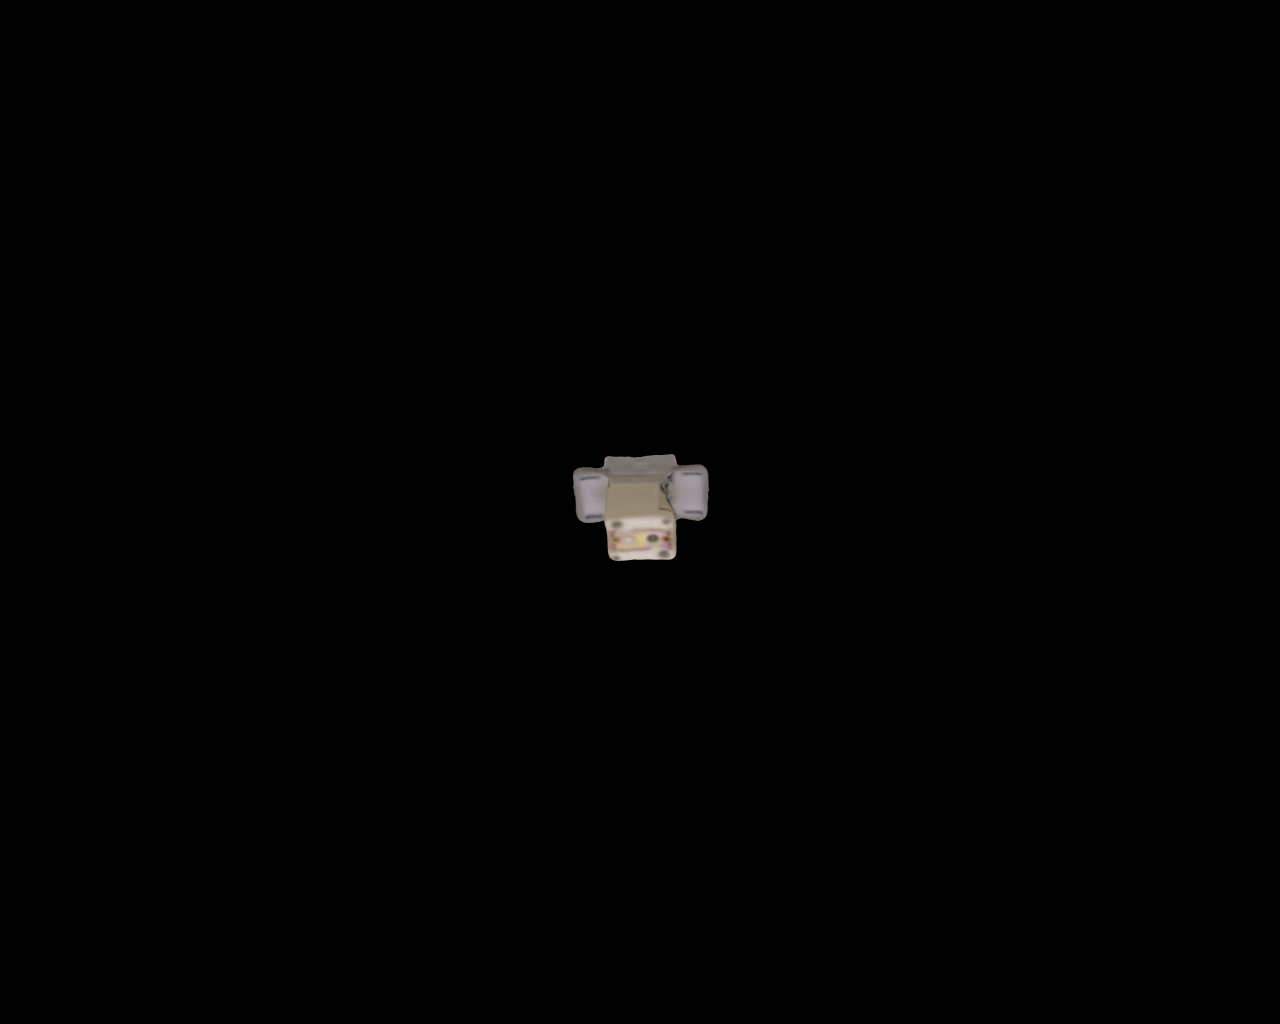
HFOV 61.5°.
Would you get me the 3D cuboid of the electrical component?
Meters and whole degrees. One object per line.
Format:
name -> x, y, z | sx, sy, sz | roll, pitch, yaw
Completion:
electrical component -> 0.001, -0.003, 0.650 | 0.081, 0.042, 0.064 | -2, 40, 2
